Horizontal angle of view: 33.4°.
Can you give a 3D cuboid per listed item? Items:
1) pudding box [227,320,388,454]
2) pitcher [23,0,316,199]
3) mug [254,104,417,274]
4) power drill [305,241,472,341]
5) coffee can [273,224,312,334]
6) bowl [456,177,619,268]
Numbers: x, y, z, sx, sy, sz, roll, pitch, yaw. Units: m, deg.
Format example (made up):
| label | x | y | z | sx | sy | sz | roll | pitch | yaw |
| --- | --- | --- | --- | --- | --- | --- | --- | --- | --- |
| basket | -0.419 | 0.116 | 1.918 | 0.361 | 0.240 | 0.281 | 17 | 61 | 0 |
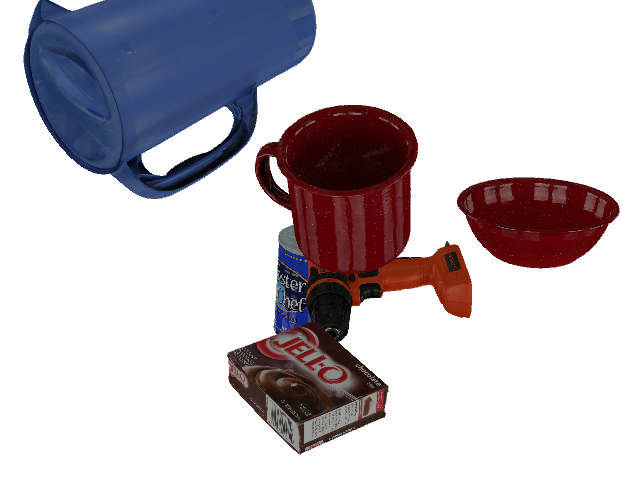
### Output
| label | x | y | z | sx | sy | sz | roll | pitch | yaw |
| --- | --- | --- | --- | --- | --- | --- | --- | --- | --- |
| pudding box | -0.012 | 0.120 | 0.891 | 0.089 | 0.039 | 0.114 | -19 | 39 | -29 |
| pitcher | -0.116 | -0.153 | 0.922 | 0.145 | 0.149 | 0.242 | 31 | 47 | 33 |
| mug | 0.009 | -0.034 | 0.726 | 0.117 | 0.081 | 0.093 | 13 | 48 | 19 |
| power drill | 0.077 | 0.057 | 1.230 | 0.187 | 0.057 | 0.184 | -2 | 28 | -1 |
| coffee can | -0.010 | 0.059 | 1.454 | 0.103 | 0.140 | 0.103 | 3 | 24 | -2 |
| bowl | 0.219 | -0.014 | 1.089 | 0.162 | 0.055 | 0.162 | -1 | 22 | 0 |
